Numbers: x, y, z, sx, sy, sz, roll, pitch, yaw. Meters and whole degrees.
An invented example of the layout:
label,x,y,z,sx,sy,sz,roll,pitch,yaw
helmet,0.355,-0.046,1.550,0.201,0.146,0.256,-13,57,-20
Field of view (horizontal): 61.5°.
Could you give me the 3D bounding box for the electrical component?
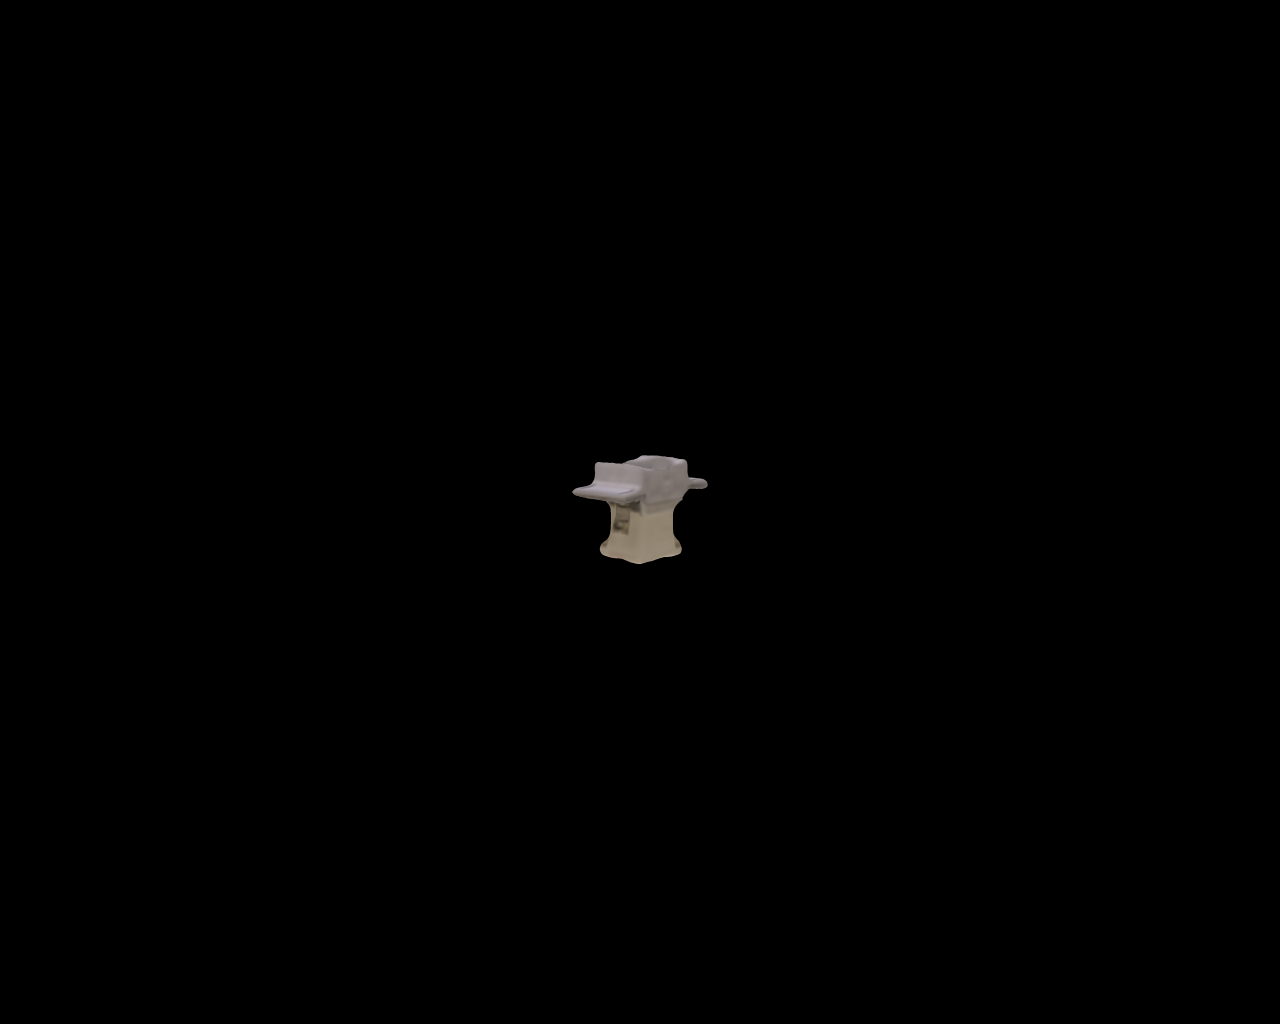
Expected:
label,x,y,z,sx,sy,sz,roll,pitch,yaw
electrical component,0.001,-0.003,0.650,0.042,0.063,0.081,10,15,42
